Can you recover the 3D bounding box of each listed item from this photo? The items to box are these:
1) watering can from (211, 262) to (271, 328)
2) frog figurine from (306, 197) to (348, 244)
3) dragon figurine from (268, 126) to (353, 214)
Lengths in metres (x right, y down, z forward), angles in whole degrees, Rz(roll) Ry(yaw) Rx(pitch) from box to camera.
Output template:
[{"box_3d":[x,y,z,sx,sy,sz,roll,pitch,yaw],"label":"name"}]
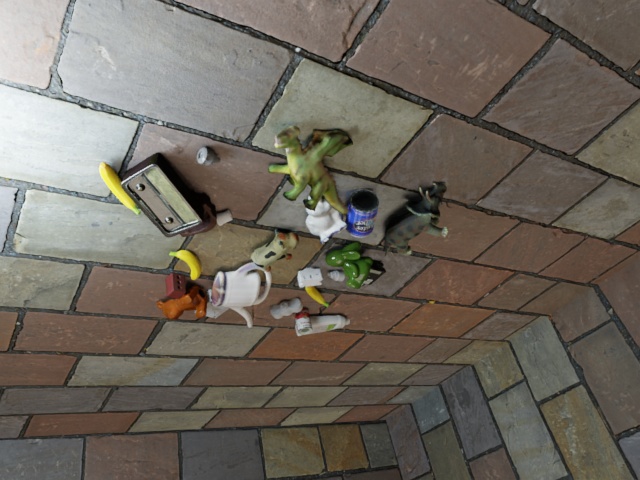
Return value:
[{"box_3d":[-0.311,0.221,1.980,0.224,0.106,0.340,3,125,-26],"label":"watering can"},{"box_3d":[0.005,-0.087,1.732,0.136,0.125,0.158,-27,107,29],"label":"frog figurine"},{"box_3d":[0.007,-0.218,1.535,0.407,0.125,0.239,19,124,-41],"label":"dragon figurine"}]
